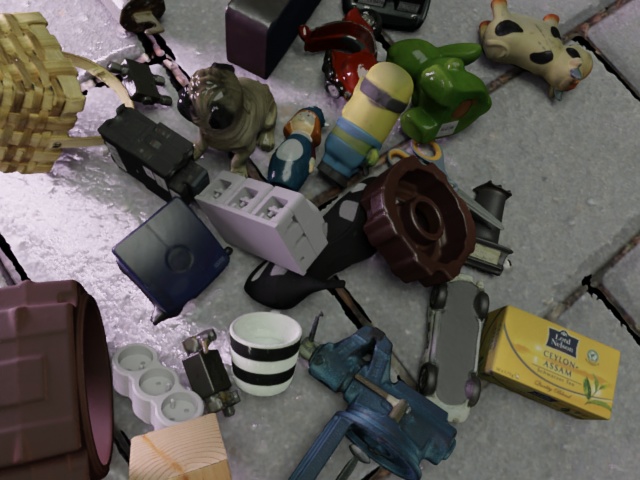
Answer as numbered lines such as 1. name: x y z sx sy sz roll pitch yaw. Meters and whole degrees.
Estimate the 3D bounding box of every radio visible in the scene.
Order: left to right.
1. radio: -0.057 -0.362 0.806 0.073 0.131 0.229 29 69 1

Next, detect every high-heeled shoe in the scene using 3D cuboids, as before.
1. high-heeled shoe: -0.002 -0.002 0.745 0.145 0.086 0.249 -3 39 28

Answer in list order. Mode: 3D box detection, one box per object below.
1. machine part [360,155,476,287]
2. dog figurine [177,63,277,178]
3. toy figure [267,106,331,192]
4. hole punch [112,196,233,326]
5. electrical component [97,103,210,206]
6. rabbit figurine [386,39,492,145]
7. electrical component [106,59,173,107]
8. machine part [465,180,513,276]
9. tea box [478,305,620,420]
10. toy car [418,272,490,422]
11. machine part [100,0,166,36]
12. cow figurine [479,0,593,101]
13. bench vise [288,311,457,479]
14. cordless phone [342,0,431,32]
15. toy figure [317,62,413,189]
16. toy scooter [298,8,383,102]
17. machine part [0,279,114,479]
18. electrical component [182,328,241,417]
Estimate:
1. machine part: 0.133 -0.025 0.723 0.179 0.056 0.179 18 59 -33
2. dog figurine: -0.108 -0.185 0.705 0.121 0.190 0.172 18 67 -5
3. toy figure: -0.029 -0.137 0.774 0.064 0.058 0.154 24 67 -12
4. hole punch: -0.186 0.021 0.676 0.116 0.092 0.142 44 66 2
5. electrical component: -0.207 -0.101 0.697 0.134 0.115 0.058 34 73 2
6. rabbit figurine: 0.180 -0.256 0.827 0.159 0.121 0.170 -22 62 -20
7. electrical component: -0.252 -0.218 0.752 0.094 0.021 0.063 1 63 -57
8. machine part: 0.247 -0.019 0.796 0.084 0.039 0.139 14 71 3
9. tea box: 0.304 0.166 0.726 0.170 0.068 0.098 21 70 -2
10. toy car: 0.178 0.138 0.720 0.074 0.056 0.201 13 68 0
11. machine part: -0.310 -0.395 0.800 0.079 0.079 0.243 -37 80 -19
12. cow figurine: 0.363 -0.312 0.893 0.195 0.085 0.127 15 63 -8
13. bench vise: 0.032 0.224 0.631 0.224 0.128 0.240 38 64 6
14. cordless phone: 0.114 -0.448 0.907 0.147 0.088 0.184 8 59 -7
15. toy figure: 0.065 -0.158 0.750 0.082 0.089 0.180 33 98 -15
16. toy scooter: 0.036 -0.281 0.825 0.135 0.075 0.184 -1 69 -14
17. machine part: -0.270 0.151 0.553 0.087 0.201 0.201 -7 73 -17
18. electrical component: -0.127 0.159 0.638 0.045 0.078 0.102 -26 71 8
